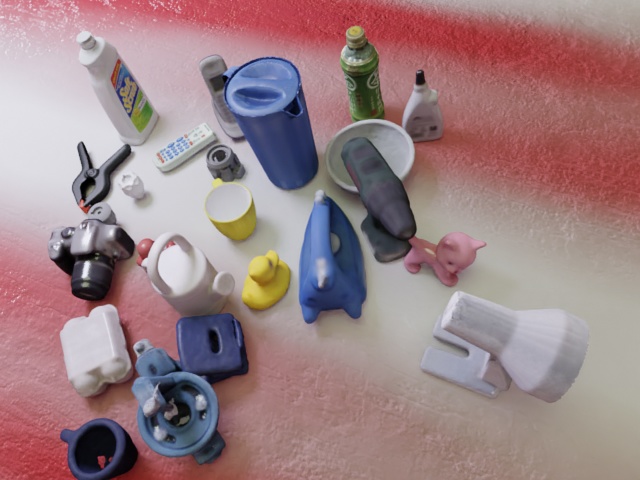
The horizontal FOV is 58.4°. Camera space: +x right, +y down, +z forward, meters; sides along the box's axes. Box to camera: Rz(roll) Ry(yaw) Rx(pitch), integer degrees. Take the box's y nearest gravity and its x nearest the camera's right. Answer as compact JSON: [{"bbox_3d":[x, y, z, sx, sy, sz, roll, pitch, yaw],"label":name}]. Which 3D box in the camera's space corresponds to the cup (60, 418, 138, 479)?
[{"bbox_3d":[-0.336,0.327,0.885,0.117,0.095,0.092,14,65,18],"label":"cup"}]

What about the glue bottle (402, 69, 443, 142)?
[{"bbox_3d":[0.189,-0.249,1.058,0.078,0.173,0.037,-4,61,9],"label":"glue bottle"}]

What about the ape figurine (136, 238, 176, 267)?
[{"bbox_3d":[-0.302,0.028,1.047,0.077,0.092,0.076,-11,60,5],"label":"ape figurine"}]

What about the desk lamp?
[{"bbox_3d":[0.247,0.150,0.800,0.202,0.214,0.118,17,66,20],"label":"desk lamp"}]

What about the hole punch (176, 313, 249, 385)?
[{"bbox_3d":[-0.176,0.173,0.942,0.101,0.091,0.108,-18,59,1],"label":"hole punch"}]

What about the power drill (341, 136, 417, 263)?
[{"bbox_3d":[0.104,-0.051,0.943,0.075,0.209,0.229,-24,59,-2],"label":"power drill"}]

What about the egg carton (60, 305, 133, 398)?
[{"bbox_3d":[-0.383,0.190,0.986,0.107,0.069,0.150,-26,60,-4],"label":"egg carton"}]

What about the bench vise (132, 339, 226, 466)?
[{"bbox_3d":[-0.241,0.233,0.846,0.206,0.220,0.122,30,71,24],"label":"bench vise"}]

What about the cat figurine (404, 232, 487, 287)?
[{"bbox_3d":[0.202,0.018,0.938,0.127,0.118,0.067,18,66,20],"label":"cat figurine"}]

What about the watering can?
[{"bbox_3d":[-0.223,0.057,0.956,0.172,0.194,0.101,-6,60,8],"label":"watering can"}]

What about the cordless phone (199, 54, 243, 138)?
[{"bbox_3d":[-0.155,-0.304,1.149,0.147,0.185,0.094,-26,59,-3],"label":"cordless phone"}]

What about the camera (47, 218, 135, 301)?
[{"bbox_3d":[-0.436,0.038,1.063,0.143,0.101,0.137,-5,60,9],"label":"camera"}]

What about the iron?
[{"bbox_3d":[0.009,0.003,0.970,0.118,0.142,0.258,-8,60,7],"label":"iron"}]

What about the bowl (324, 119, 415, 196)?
[{"bbox_3d":[0.096,-0.140,1.072,0.167,0.075,0.167,-5,60,9],"label":"bowl"}]

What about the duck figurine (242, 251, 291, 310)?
[{"bbox_3d":[-0.100,0.065,0.990,0.077,0.086,0.105,29,70,24],"label":"duck figurine"}]
